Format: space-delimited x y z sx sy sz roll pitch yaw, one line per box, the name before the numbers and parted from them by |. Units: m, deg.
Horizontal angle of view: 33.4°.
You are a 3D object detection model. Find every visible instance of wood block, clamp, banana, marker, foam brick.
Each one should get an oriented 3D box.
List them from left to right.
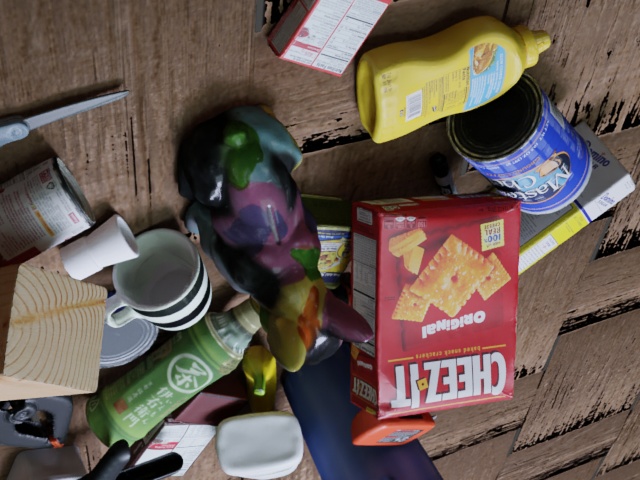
wood block | -0.284 0.084 0.894 0.207 0.090 0.090 -11 158 38
clamp | -0.305 0.160 1.099 0.164 0.036 0.210 -32 146 0
clamp | -0.236 0.275 1.185 0.172 0.039 0.120 -36 144 21
foam brick | -0.132 0.176 1.225 0.078 0.053 0.051 19 122 -45
banana | -0.072 0.164 1.239 0.037 0.069 0.198 8 160 3
marker | 0.139 -0.056 1.164 0.020 0.020 0.121 -30 144 -1

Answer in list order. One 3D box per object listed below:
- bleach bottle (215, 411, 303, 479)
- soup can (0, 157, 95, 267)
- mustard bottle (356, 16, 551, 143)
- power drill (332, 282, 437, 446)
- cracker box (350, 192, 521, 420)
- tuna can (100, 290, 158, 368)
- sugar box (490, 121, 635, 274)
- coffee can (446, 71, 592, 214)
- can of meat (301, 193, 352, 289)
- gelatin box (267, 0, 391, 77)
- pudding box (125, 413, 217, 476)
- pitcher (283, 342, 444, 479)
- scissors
bleach bottle | -0.073 0.264 1.316 0.102 0.068 0.251 -7 163 -6
soup can | -0.250 -0.018 0.899 0.102 0.068 0.068 -29 144 -2
mustard bottle | 0.130 -0.160 0.999 0.191 0.058 0.096 -20 142 -13
power drill | 0.045 0.132 1.184 0.184 0.188 0.057 11 142 -45
cracker box | 0.118 0.064 1.085 0.164 0.072 0.214 -5 102 -23
tuna can | -0.210 0.090 1.084 0.086 0.034 0.086 -19 142 -15
sugar box | 0.253 -0.043 1.196 0.176 0.093 0.048 -36 145 9
coffee can | 0.205 -0.098 1.087 0.103 0.103 0.140 -40 143 13
can of meat | -0.007 0.001 1.100 0.101 0.057 0.084 3 130 -38
gelatin box | 0.008 -0.188 0.907 0.073 0.030 0.089 8 130 -42
pudding box | -0.181 0.240 1.281 0.089 0.039 0.114 7 132 -42
pitcher | 0.051 0.249 1.276 0.144 0.243 0.149 4 132 -38
scissors | -0.256 -0.076 0.870 0.201 0.016 0.096 -10 141 -25
